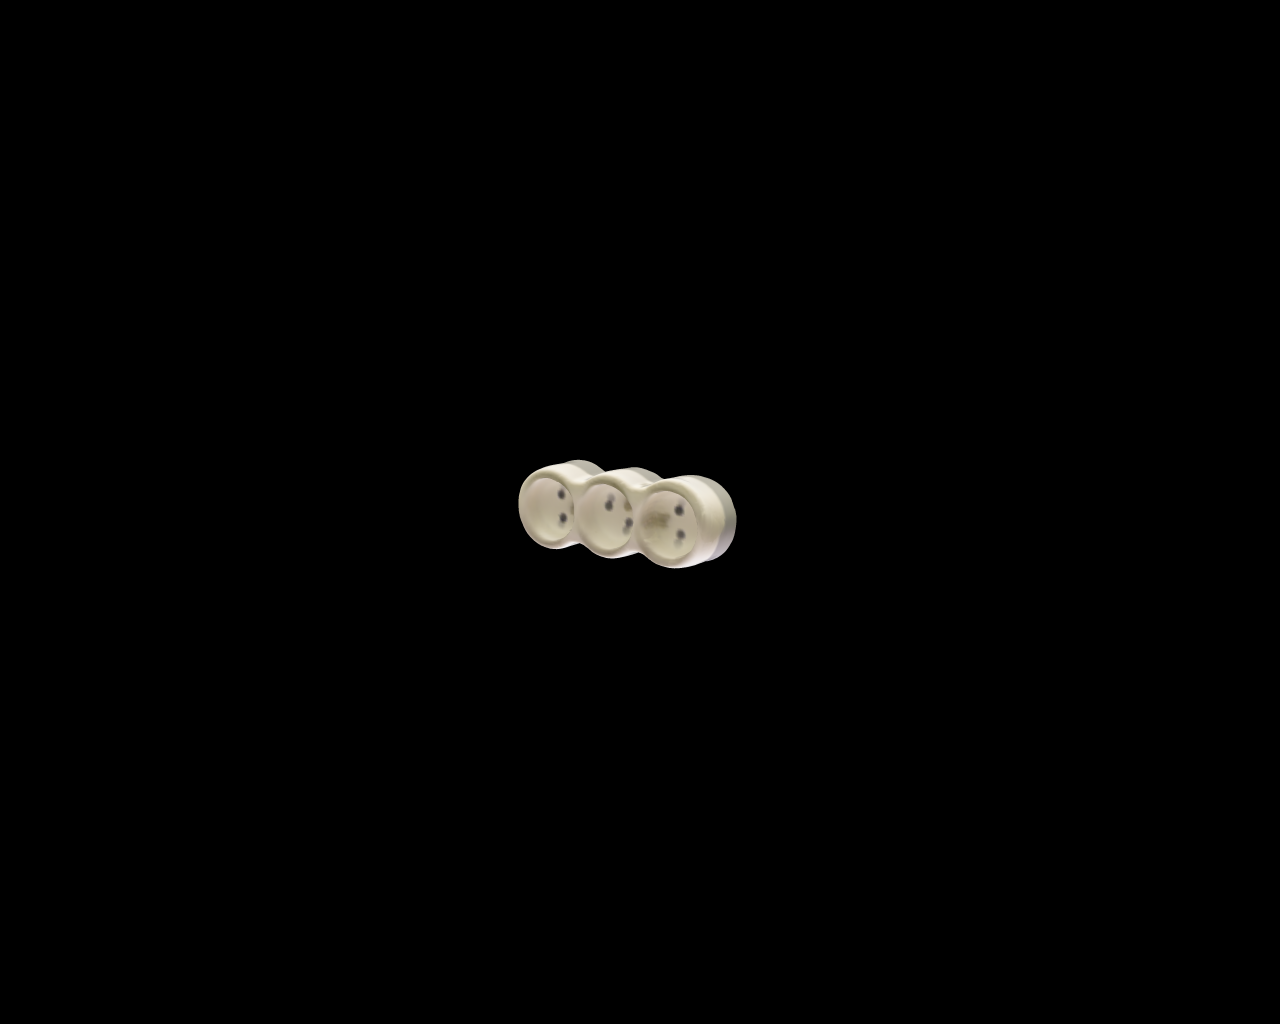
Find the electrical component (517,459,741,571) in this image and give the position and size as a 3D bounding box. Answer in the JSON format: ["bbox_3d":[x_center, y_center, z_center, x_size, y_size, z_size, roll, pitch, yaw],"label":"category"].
[{"bbox_3d":[0.001,-0.003,0.650,0.138,0.052,0.074,8,14,35],"label":"electrical component"}]
